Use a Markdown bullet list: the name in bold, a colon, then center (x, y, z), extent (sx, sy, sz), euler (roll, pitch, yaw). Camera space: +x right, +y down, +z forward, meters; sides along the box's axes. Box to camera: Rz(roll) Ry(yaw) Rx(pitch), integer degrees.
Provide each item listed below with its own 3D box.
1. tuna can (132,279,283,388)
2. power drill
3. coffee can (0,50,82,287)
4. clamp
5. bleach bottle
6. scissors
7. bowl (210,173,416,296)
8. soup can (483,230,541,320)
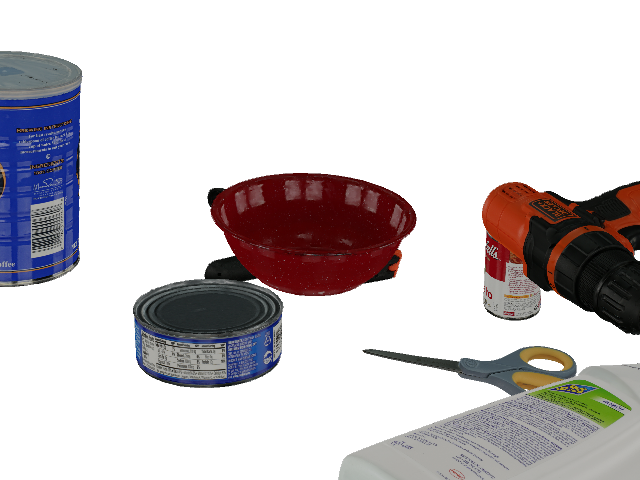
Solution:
- **tuna can**: center (-0.064, 0.052, 0.615), extent (0.086, 0.034, 0.086), euler (1, 18, 0)
- **power drill**: center (0.230, -0.005, 0.735), extent (0.187, 0.057, 0.185), euler (-11, 29, -19)
- **coffee can**: center (-0.219, -0.052, 0.747), extent (0.103, 0.140, 0.103), euler (5, 23, -2)
- **clamp**: center (-0.021, 0.012, 1.079), extent (0.210, 0.036, 0.164), euler (13, 31, -4)
- **bleach bottle**: center (0.135, 0.120, 0.589), extent (0.250, 0.068, 0.103), euler (-14, 24, -33)
- **scissors**: center (0.147, 0.109, 0.969), extent (0.202, 0.016, 0.096), euler (17, 30, 16)
- **bowl**: center (-0.006, 0.000, 0.846), extent (0.162, 0.055, 0.162), euler (2, 24, -1)
- **soup can**: center (0.221, 0.031, 1.213), extent (0.068, 0.102, 0.068), euler (-2, 29, 1)
